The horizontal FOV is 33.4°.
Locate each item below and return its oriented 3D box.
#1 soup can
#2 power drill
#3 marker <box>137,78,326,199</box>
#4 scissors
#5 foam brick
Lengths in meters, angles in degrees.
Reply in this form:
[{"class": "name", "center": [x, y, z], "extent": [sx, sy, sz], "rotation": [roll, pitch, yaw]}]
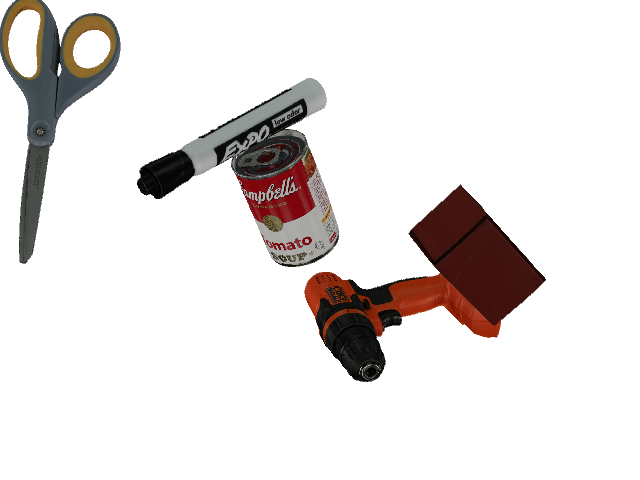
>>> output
[{"class": "soup can", "center": [-0.029, -0.036, 0.927], "extent": [0.068, 0.102, 0.068], "rotation": [-14, 36, 10]}, {"class": "power drill", "center": [0.089, 0.079, 1.117], "extent": [0.187, 0.057, 0.184], "rotation": [-7, 28, -14]}, {"class": "marker", "center": [-0.046, -0.055, 0.565], "extent": [0.120, 0.020, 0.020], "rotation": [-32, 18, -31]}, {"class": "scissors", "center": [-0.183, -0.087, 0.773], "extent": [0.096, 0.202, 0.016], "rotation": [-10, -14, -11]}, {"class": "foam brick", "center": [0.111, 0.011, 0.754], "extent": [0.078, 0.051, 0.053], "rotation": [43, 8, -31]}]
